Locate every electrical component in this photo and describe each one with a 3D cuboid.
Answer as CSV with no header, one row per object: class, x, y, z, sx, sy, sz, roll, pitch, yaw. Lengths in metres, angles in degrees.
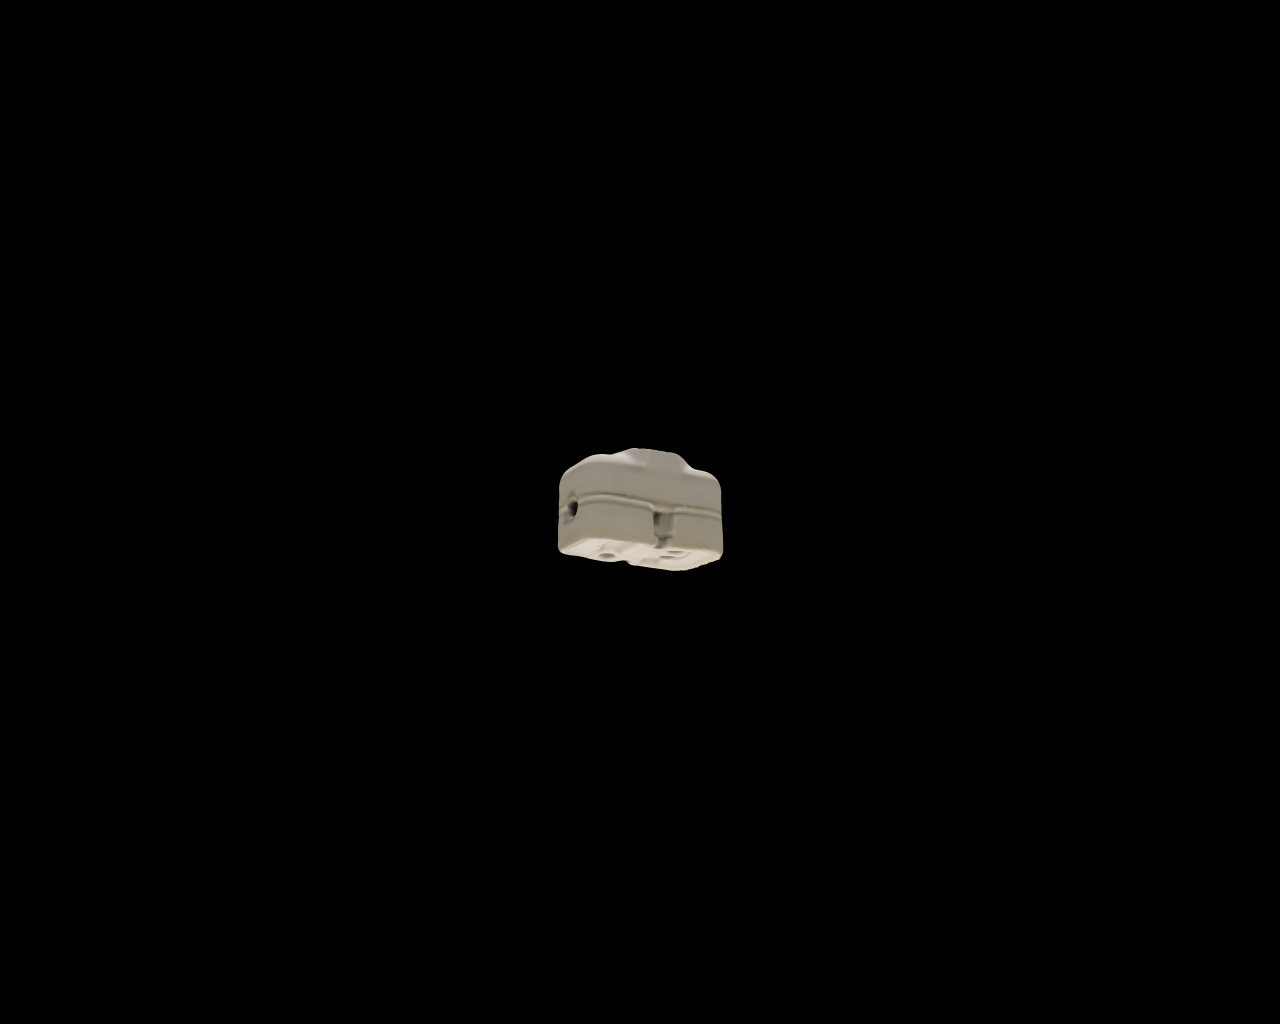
electrical component,0.001,-0.003,0.650,0.095,0.059,0.053,9,-19,-29
